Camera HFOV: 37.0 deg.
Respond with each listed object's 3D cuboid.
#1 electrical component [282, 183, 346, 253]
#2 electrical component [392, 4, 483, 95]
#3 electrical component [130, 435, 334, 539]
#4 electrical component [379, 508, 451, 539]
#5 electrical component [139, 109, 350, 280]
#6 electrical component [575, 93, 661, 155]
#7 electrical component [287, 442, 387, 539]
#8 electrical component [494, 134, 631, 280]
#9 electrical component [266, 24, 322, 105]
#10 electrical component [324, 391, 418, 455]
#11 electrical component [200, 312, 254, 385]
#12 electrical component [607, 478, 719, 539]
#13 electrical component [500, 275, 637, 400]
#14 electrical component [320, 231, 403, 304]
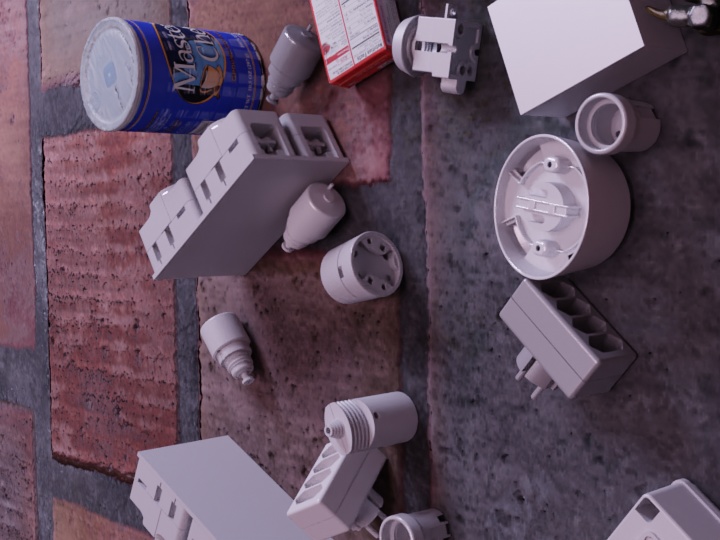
[{"bbox_3d":[-0.045,-0.043,0.956,0.078,0.040,0.040,-47,60,38],"label":"electrical component"},{"bbox_3d":[0.059,-0.172,0.833,0.055,0.048,0.066,15,104,38],"label":"electrical component"},{"bbox_3d":[-0.123,0.238,1.010,0.186,0.105,0.060,35,117,40],"label":"electrical component"},{"bbox_3d":[0.045,0.214,0.871,0.040,0.046,0.040,4,96,47],"label":"electrical component"},{"bbox_3d":[-0.111,-0.068,0.977,0.186,0.105,0.060,-44,62,39],"label":"electrical component"},{"bbox_3d":[0.172,-0.096,0.714,0.040,0.046,0.040,4,96,47],"label":"electrical component"},{"bbox_3d":[-0.006,0.195,0.912,0.075,0.083,0.047,46,135,-13],"label":"electrical component"},{"bbox_3d":[0.135,-0.043,0.744,0.099,0.064,0.099,4,95,47],"label":"electrical component"},{"bbox_3d":[-0.063,-0.183,0.965,0.040,0.040,0.078,54,128,30],"label":"electrical component"},{"bbox_3d":[0.004,0.126,0.884,0.043,0.081,0.043,4,96,47],"label":"electrical component"},{"bbox_3d":[-0.125,0.077,1.049,0.040,0.040,0.078,-52,58,36],"label":"electrical component"},{"bbox_3d":[0.206,0.211,0.692,0.108,0.056,0.108,49,126,33],"label":"electrical component"},{"bbox_3d":[0.136,0.059,0.762,0.083,0.047,0.075,52,127,31],"label":"electrical component"},{"bbox_3d":[0.000,0.000,0.901,0.047,0.055,0.055,-20,78,50],"label":"electrical component"}]
